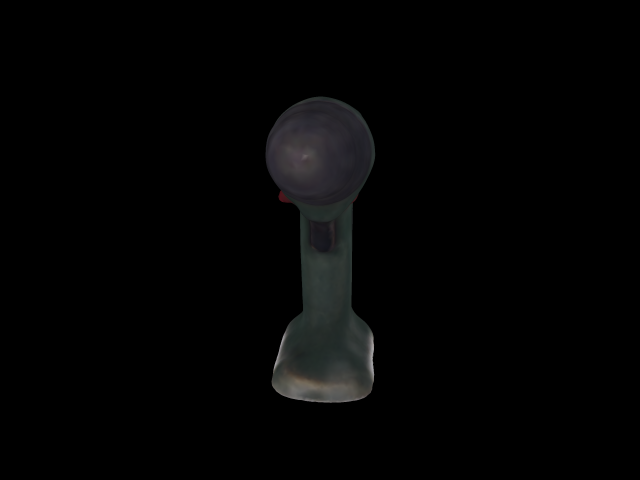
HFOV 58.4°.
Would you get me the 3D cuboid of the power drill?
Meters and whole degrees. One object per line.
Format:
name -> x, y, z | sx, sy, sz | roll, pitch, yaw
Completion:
power drill -> 0.004, 0.001, 0.400 | 0.075, 0.208, 0.229 | 1, 23, 4
